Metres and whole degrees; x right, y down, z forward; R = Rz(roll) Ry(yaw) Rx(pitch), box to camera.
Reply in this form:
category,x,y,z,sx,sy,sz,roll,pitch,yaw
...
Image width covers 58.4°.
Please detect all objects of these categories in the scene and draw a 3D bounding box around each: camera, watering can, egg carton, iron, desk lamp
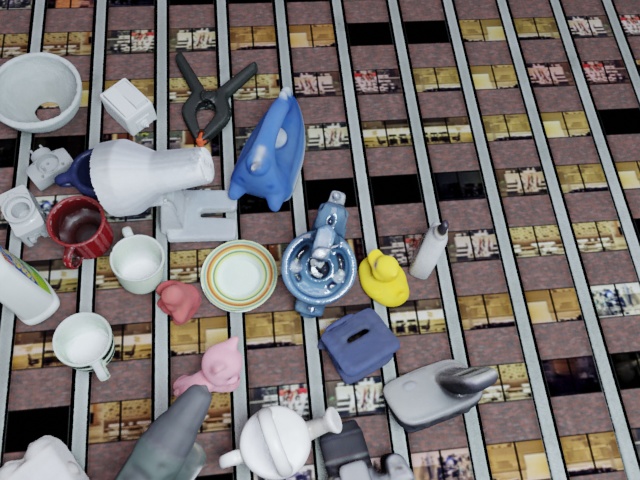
category,x,y,z,sx,sy,sz,roll,pitch,yaw
camera,0.061,0.339,0.854,0.143,0.101,0.136,-13,69,-9
watering can,-0.057,0.284,0.817,0.173,0.194,0.101,-39,75,-17
egg carton,-0.390,0.366,0.826,0.107,0.069,0.150,-40,76,-18
iron,-0.083,-0.190,1.035,0.118,0.141,0.258,15,68,2
desk lamp,-0.245,-0.084,0.941,0.203,0.213,0.118,-2,68,-5

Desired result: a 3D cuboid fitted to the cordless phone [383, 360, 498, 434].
category,x,y,z,sx,sy,sz,roll,pitch,yaw
cordless phone,0.181,0.226,0.863,0.148,0.185,0.094,-21,71,-12

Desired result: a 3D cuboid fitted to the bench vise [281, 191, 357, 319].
category,x,y,z,sx,sy,sz,roll,pitch,yaw
bench vise,-0.004,0.004,0.920,0.121,0.220,0.207,-2,68,-5

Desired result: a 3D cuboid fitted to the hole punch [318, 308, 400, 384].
category,x,y,z,sx,sy,sz,roll,pitch,yaw
hole punch,0.061,0.167,0.928,0.109,0.091,0.101,-28,72,-14

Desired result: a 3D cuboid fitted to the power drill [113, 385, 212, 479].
category,x,y,z,sx,sy,sz,roll,pitch,yaw
power drill,-0.217,0.309,0.787,0.075,0.208,0.230,31,69,9

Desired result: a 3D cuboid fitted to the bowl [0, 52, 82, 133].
category,x,y,z,sx,sy,sz,roll,pitch,yaw
bowl,-0.520,-0.261,1.067,0.167,0.075,0.167,2,68,-4

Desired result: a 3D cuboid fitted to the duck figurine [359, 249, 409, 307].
category,x,y,z,sx,sy,sz,roll,pitch,yaw
duck figurine,0.114,0.061,0.979,0.077,0.086,0.104,-33,74,-16

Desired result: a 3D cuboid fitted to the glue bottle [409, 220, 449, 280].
category,x,y,z,sx,sy,sz,roll,pitch,yaw
glue bottle,0.189,0.005,0.960,0.037,0.173,0.078,19,68,4

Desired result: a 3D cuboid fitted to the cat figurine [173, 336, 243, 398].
category,x,y,z,sx,sy,sz,roll,pitch,yaw
cat figurine,-0.168,0.206,0.881,0.128,0.118,0.067,-31,73,-15

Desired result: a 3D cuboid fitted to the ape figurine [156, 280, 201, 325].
category,x,y,z,sx,sy,sz,roll,pitch,yaw
ape figurine,-0.234,0.097,0.934,0.076,0.092,0.078,-12,69,-9

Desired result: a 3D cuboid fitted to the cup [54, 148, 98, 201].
category,x,y,z,sx,sy,sz,roll,pitch,yaw
cup,-0.390,-0.098,1.000,0.118,0.095,0.091,-13,69,-9
